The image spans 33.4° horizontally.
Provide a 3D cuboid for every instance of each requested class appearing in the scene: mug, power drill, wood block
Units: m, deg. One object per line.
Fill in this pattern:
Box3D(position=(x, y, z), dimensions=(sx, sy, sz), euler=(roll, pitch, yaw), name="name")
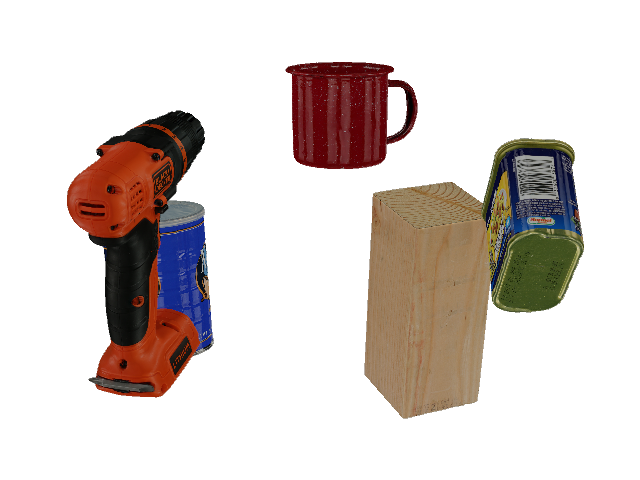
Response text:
Box3D(position=(0.028, -0.109, 0.924), dimensions=(0.117, 0.081, 0.093), euler=(-5, 16, -18), name="mug")
Box3D(position=(-0.128, 0.007, 0.799), dimensions=(0.057, 0.188, 0.184), euler=(5, 23, 15), name="power drill")
Box3D(position=(0.105, 0.058, 1.048), dimensions=(0.090, 0.206, 0.091), euler=(-9, 27, -22), name="wood block")

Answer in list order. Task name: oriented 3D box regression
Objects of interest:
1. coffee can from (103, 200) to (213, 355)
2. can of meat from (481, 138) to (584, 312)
Box3D(position=(-0.162, 0.038, 1.064), dimensions=(0.103, 0.140, 0.103), euler=(-3, 13, 0), name="coffee can")
Box3D(position=(0.151, -0.008, 0.766), dimensions=(0.057, 0.084, 0.102), euler=(3, -36, 0), name="can of meat")
